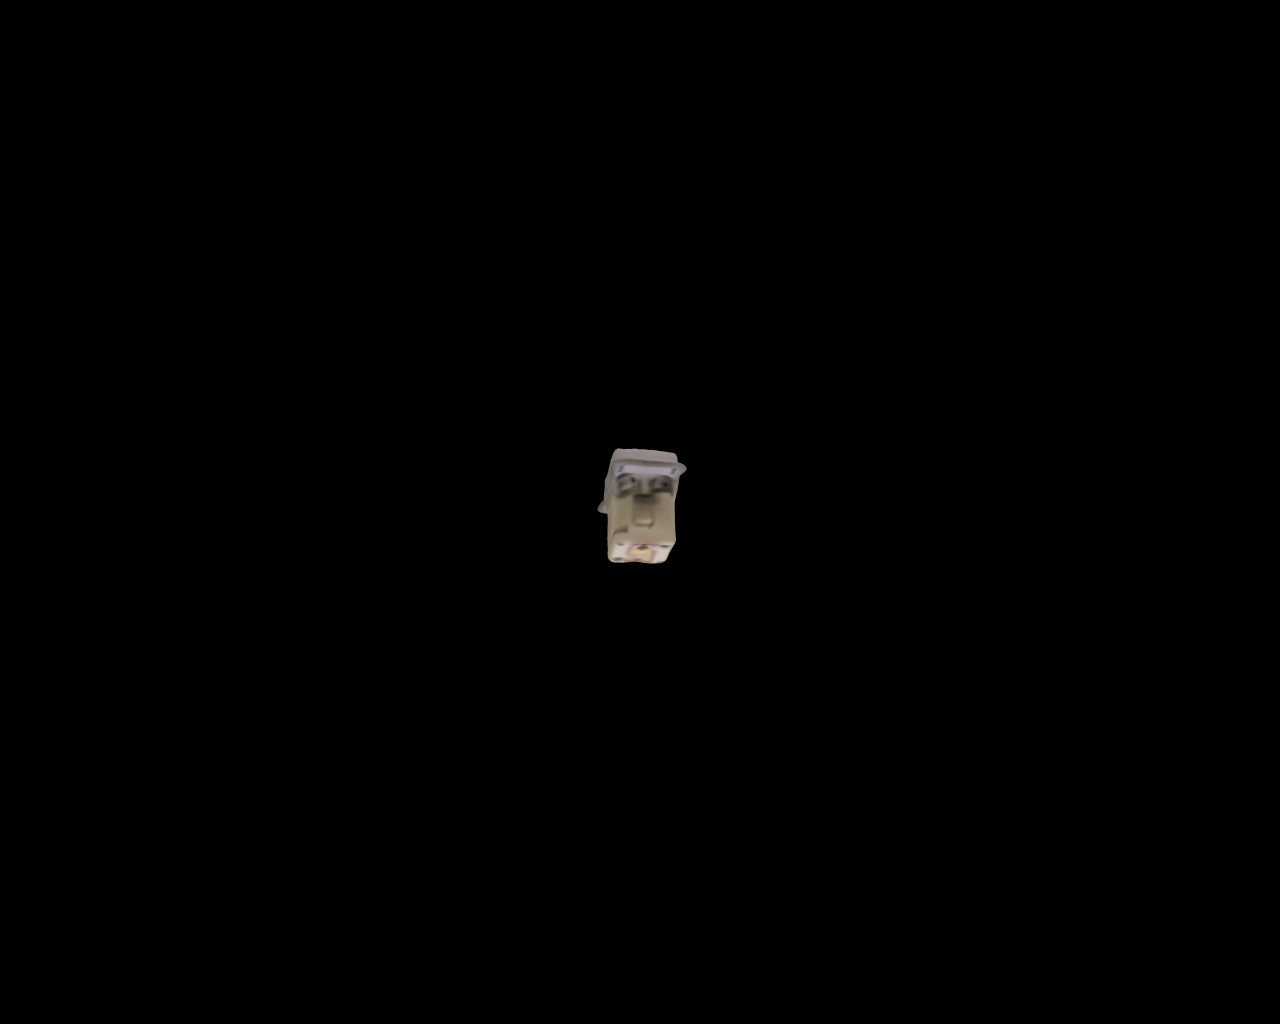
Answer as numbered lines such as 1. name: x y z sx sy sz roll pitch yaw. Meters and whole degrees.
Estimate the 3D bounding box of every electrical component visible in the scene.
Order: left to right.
1. electrical component: 0.001 -0.003 0.650 0.042 0.064 0.081 3 -22 -7
